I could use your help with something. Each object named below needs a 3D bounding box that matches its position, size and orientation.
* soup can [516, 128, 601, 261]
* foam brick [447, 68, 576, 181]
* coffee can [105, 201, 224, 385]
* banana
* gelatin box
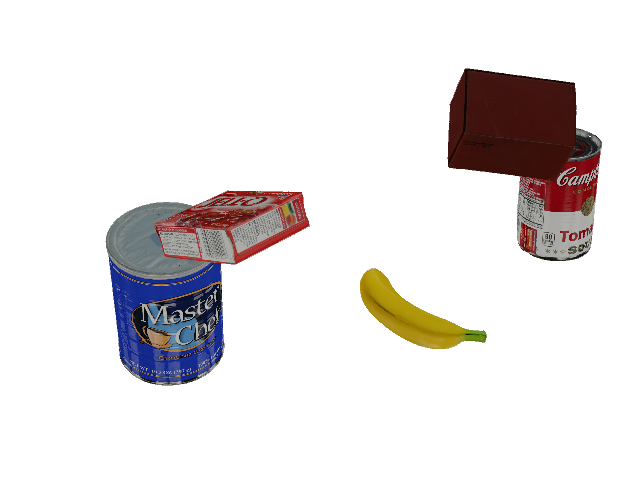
[{"bbox_3d":[0.210,-0.041,0.948,0.068,0.102,0.068,-2,29,1],"label":"soup can"},{"bbox_3d":[0.130,-0.078,0.728,0.078,0.051,0.053,8,-24,-3],"label":"foam brick"},{"bbox_3d":[-0.142,0.050,0.994,0.103,0.140,0.103,1,40,-1],"label":"coffee can"},{"bbox_3d":[0.090,0.076,1.160,0.069,0.037,0.198,4,18,-37],"label":"banana"},{"bbox_3d":[-0.064,-0.012,0.768,0.073,0.030,0.089,-27,21,-38],"label":"gelatin box"}]
